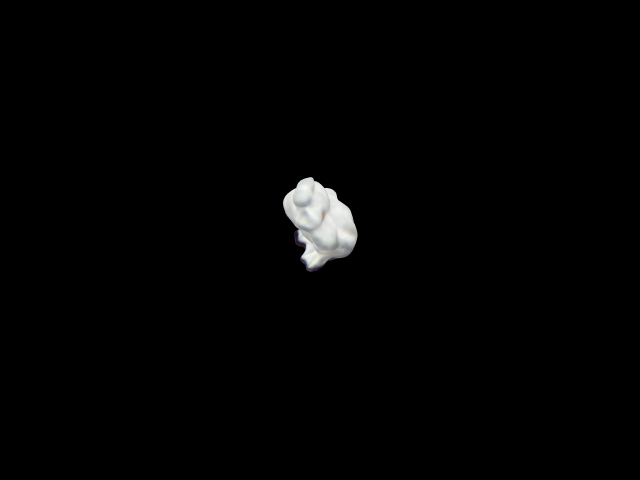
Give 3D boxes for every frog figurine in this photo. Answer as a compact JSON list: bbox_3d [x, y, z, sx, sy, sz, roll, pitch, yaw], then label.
[{"bbox_3d":[0.003,-0.043,0.850,0.123,0.155,0.141,4,41,4],"label":"frog figurine"}]
